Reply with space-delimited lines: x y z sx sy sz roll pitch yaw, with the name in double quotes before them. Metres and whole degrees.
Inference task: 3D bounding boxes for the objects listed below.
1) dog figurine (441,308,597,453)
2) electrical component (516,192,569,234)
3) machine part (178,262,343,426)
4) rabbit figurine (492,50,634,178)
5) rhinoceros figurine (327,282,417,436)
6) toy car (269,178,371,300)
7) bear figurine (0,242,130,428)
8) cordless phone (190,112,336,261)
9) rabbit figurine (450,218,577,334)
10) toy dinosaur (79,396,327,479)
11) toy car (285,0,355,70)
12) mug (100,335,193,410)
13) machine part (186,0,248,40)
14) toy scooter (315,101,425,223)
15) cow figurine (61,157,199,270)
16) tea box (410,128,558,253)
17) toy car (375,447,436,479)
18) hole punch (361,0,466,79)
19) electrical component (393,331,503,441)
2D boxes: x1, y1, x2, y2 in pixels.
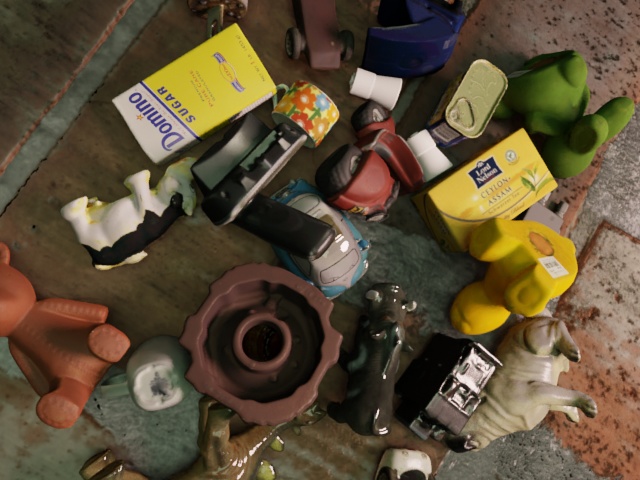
"dog figurine" 0.239 0.184 0.720 0.191 0.121 0.172 -10 55 4
"electrical component" 0.319 -0.025 0.777 0.063 0.021 0.094 34 80 -9
"machine part" -0.065 0.116 0.603 0.179 0.056 0.179 2 68 -5
"rabbit figurine" 0.340 -0.167 0.738 0.121 0.159 0.170 -34 110 -21
"rhinoceros figurine" 0.066 0.144 0.667 0.073 0.112 0.190 18 63 -6
"toy car" -0.001 -0.002 0.668 0.109 0.103 0.161 -34 96 -13
"bear figurine" -0.315 0.093 0.584 0.195 0.132 0.120 40 78 -14
"cordless phone" -0.041 -0.060 0.619 0.184 0.088 0.146 27 64 29
"rabbit figurine" 0.239 0.055 0.703 0.162 0.173 0.122 -16 57 -45
"toy dinosaur" -0.190 0.327 0.607 0.471 0.105 0.198 -28 93 -13
"toy car" -0.011 -0.317 0.707 0.089 0.053 0.202 -7 85 -23
"mug" -0.195 0.156 0.615 0.110 0.107 0.080 -6 87 -14
"machine part" -0.125 -0.371 0.672 0.079 0.079 0.243 4 86 -12
"toy scooter" 0.076 -0.085 0.689 0.135 0.075 0.184 45 49 -19
"cow figurine" -0.206 -0.033 0.642 0.167 0.068 0.098 -26 98 -9
"tea box" 0.223 -0.066 0.736 0.170 0.068 0.098 -35 95 -11
"toy car" 0.100 0.372 0.694 0.073 0.056 0.201 12 86 -18
"hole punch" 0.115 -0.257 0.695 0.116 0.142 0.092 26 80 4
"electrical component" 0.153 0.186 0.684 0.058 0.115 0.134 40 78 -6
